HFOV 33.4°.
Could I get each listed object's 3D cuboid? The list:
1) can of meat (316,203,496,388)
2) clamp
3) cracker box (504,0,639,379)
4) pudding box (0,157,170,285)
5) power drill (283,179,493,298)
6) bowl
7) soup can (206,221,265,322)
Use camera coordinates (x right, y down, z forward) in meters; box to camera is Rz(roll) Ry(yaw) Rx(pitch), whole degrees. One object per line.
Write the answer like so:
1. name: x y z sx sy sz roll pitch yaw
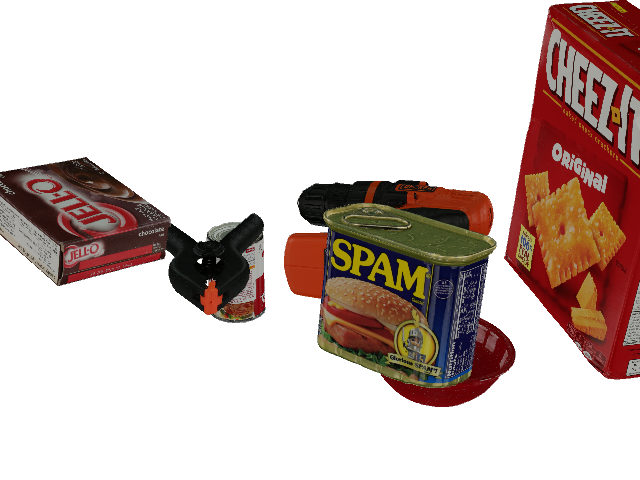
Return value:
1. can of meat: 0.047 0.032 0.632 0.102 0.084 0.057 19 22 36
2. clamp: -0.103 0.016 1.071 0.120 0.039 0.171 -11 33 -12
3. cracker box: 0.203 -0.036 0.740 0.072 0.214 0.164 -7 34 -16
4. pudding box: -0.176 -0.016 0.759 0.089 0.039 0.114 -15 35 -43
5. power drill: 0.039 -0.007 0.913 0.185 0.057 0.187 3 21 23
6. bowl: 0.121 0.128 1.126 0.162 0.055 0.162 5 24 -2
7. soup can: -0.100 0.037 1.265 0.068 0.102 0.068 0 25 0
